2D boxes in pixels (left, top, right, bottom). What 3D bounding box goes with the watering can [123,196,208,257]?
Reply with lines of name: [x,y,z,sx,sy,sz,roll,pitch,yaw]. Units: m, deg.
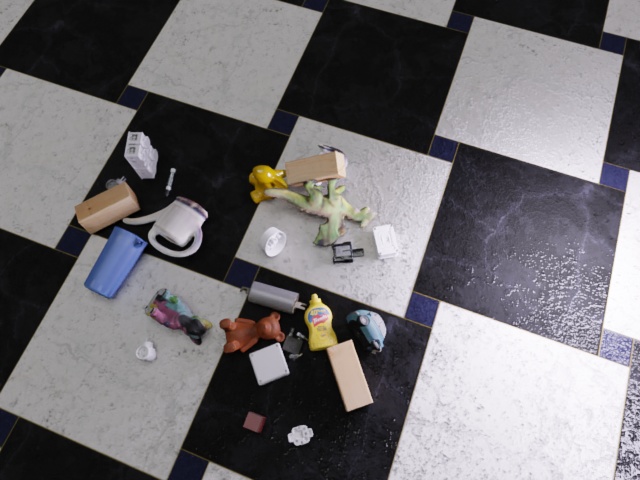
watering can: [-0.568,-0.072,1.937,0.350,0.102,0.227,28,71,22]

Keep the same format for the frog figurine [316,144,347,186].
frog figurine: [0.029,-0.285,2.021,0.137,0.124,0.157,21,106,1]

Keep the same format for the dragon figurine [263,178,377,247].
dragon figurine: [0.006,-0.096,1.915,0.411,0.121,0.244,-7,82,-10]
